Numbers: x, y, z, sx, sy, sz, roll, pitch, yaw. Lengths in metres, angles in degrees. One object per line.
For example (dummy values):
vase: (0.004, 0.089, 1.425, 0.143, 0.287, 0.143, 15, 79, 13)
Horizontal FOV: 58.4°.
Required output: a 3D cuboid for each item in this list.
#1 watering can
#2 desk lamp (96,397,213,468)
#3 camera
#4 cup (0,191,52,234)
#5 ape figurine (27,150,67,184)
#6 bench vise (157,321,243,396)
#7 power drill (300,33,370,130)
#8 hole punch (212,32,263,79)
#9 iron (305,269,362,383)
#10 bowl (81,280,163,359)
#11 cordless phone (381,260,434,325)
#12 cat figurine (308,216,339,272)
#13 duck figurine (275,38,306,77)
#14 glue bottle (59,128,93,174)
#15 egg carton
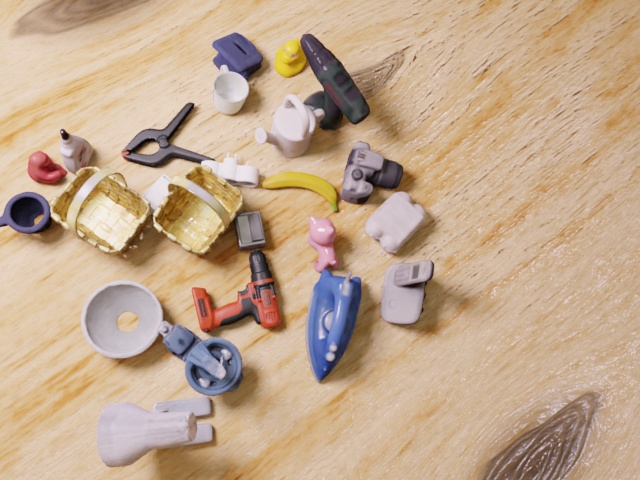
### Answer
watering can: (-0.066, -0.268, 1.344, 0.101, 0.194, 0.173, 41, 75, 1)
desk lamp: (-0.323, 0.375, 1.149, 0.203, 0.213, 0.118, -5, 79, -11)
camera: (0.131, -0.160, 1.403, 0.137, 0.100, 0.143, 15, 76, -6)
cup: (-0.637, -0.045, 1.248, 0.118, 0.095, 0.091, -22, 82, -14)
ape figurine: (-0.619, -0.168, 1.279, 0.076, 0.092, 0.078, -19, 81, -13)
bench vise: (-0.255, 0.250, 1.185, 0.207, 0.219, 0.121, 20, 75, -5)
power drill: (0.020, -0.357, 1.371, 0.076, 0.208, 0.229, -41, 87, -15)
hole punch: (-0.204, -0.460, 1.416, 0.108, 0.091, 0.101, 44, 75, 2)
iron: (0.033, 0.193, 1.288, 0.119, 0.141, 0.258, 12, 76, -7)
bowl: (-0.425, 0.174, 1.247, 0.167, 0.074, 0.167, 2, 77, -9)
cordless phone: (0.207, 0.117, 1.313, 0.094, 0.185, 0.147, 8, 76, -8)
cat figurine: (0.012, 0.005, 1.338, 0.067, 0.117, 0.128, -15, 81, -12)
duck figurine: (-0.070, -0.474, 1.444, 0.077, 0.086, 0.105, 33, 75, -1)
glue bottle: (-0.544, -0.204, 1.258, 0.037, 0.173, 0.078, 16, 76, -6)
egg carton: (0.185, -0.045, 1.404, 0.107, 0.069, 0.150, 43, 74, 1)
